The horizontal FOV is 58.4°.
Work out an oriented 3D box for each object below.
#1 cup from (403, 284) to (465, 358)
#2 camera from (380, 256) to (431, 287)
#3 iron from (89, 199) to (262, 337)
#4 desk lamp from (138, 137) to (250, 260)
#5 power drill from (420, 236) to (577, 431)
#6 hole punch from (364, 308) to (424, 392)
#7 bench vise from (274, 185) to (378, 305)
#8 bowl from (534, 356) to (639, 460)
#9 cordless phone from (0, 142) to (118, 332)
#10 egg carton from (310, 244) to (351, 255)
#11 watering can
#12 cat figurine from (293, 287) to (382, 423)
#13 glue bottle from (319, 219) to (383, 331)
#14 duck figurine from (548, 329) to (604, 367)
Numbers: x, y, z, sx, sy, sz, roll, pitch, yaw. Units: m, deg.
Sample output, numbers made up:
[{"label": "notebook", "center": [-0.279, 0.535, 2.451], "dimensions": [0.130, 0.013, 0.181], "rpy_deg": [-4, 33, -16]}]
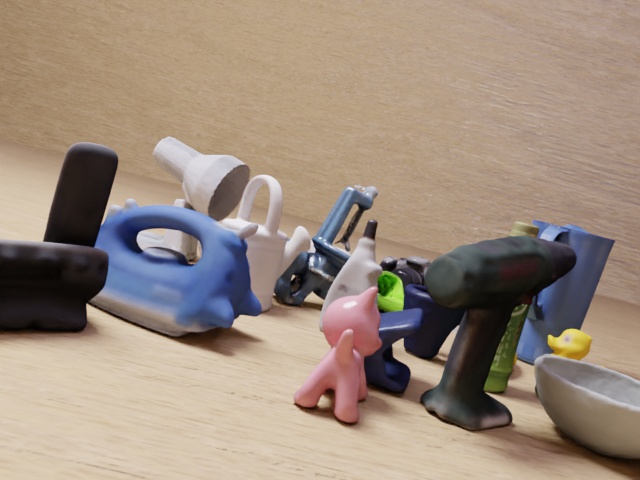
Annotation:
[{"label": "cup", "center": [0.169, 0.124, 0.827], "dimensions": [0.117, 0.095, 0.092], "rpy_deg": [16, 6, 11]}, {"label": "camera", "center": [0.181, 0.081, 1.242], "dimensions": [0.142, 0.101, 0.137], "rpy_deg": [18, 7, 30]}, {"label": "iron", "center": [-0.193, 0.019, 0.684], "dimensions": [0.257, 0.141, 0.119], "rpy_deg": [16, 6, 14]}, {"label": "desk lamp", "center": [-0.247, -0.071, 1.047], "dimensions": [0.202, 0.213, 0.118], "rpy_deg": [17, 6, 16]}, {"label": "power drill", "center": [0.190, 0.092, 0.625], "dimensions": [0.230, 0.208, 0.075], "rpy_deg": [10, 8, -42]}, {"label": "hole punch", "center": [0.066, 0.115, 0.670], "dimensions": [0.101, 0.091, 0.109], "rpy_deg": [16, 6, 11]}, {"label": "bench vise", "center": [0.016, 0.006, 0.946], "dimensions": [0.208, 0.220, 0.121], "rpy_deg": [10, 8, -42]}, {"label": "bowl", "center": [0.316, 0.193, 0.637], "dimensions": [0.167, 0.075, 0.167], "rpy_deg": [15, 6, -1]}, {"label": "cordless phone", "center": [-0.274, -0.012, 0.553], "dimensions": [0.093, 0.185, 0.148], "rpy_deg": [19, 7, 38]}, {"label": "egg carton", "center": [0.001, 0.044, 1.299], "dimensions": [0.108, 0.069, 0.149], "rpy_deg": [10, 8, -42]}, {"label": "watering can", "center": [-0.095, 0.000, 0.853], "dimensions": [0.100, 0.194, 0.173], "rpy_deg": [18, 7, 31]}, {"label": "cat figurine", "center": [0.028, 0.101, 0.572], "dimensions": [0.067, 0.118, 0.128], "rpy_deg": [16, 6, 8]}, {"label": "glue bottle", "center": [0.054, 0.055, 0.803], "dimensions": [0.077, 0.173, 0.037], "rpy_deg": [19, 7, 34]}, {"label": "duck figurine", "center": [0.392, 0.182, 0.884], "dimensions": [0.104, 0.086, 0.078], "rpy_deg": [16, 6, 13]}]
